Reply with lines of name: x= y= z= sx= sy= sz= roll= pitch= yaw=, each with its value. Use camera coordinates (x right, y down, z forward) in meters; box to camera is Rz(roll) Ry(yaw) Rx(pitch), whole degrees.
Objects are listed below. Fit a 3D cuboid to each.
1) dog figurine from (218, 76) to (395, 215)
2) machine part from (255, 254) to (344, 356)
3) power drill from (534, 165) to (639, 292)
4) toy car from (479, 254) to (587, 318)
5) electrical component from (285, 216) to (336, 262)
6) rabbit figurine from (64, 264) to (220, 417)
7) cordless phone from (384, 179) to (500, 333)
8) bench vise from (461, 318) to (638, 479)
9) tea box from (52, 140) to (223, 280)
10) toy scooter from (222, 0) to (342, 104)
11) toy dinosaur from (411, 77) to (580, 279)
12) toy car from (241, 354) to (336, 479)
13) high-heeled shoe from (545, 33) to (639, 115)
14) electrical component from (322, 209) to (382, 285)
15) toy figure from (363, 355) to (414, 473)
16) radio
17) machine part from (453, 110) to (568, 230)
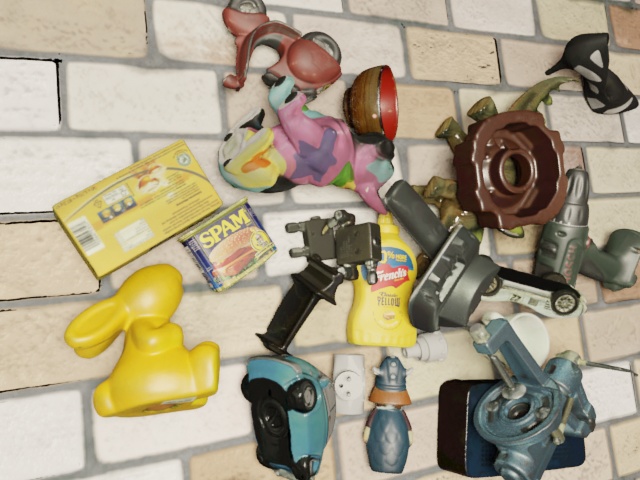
dog figurine: x=-0.004 y=-0.097 z=0.724 sx=0.191 sy=0.109 sz=0.219 roll=-45 pitch=120 yaw=8
machine part: x=-0.026 y=0.088 z=0.702 sx=0.039 sy=0.084 sz=0.139 roll=35 pitch=90 yaw=-43
power drill: x=0.450 y=0.006 z=0.887 sx=0.207 sy=0.086 sz=0.231 roll=7 pitch=103 yaw=-33
toy car: x=0.302 y=0.072 z=0.816 sx=0.202 sy=0.073 sz=0.056 roll=14 pitch=113 yaw=2
electrical component: x=-0.002 y=-0.002 z=0.757 sx=0.094 sy=0.021 sz=0.063 roll=-6 pitch=84 yaw=-23
rabbit figurine: x=-0.202 y=0.112 z=0.622 sx=0.162 sy=0.122 sz=0.173 roll=-2 pitch=69 yaw=-14
cordless phone: x=0.138 y=0.019 z=0.720 sx=0.184 sy=0.089 sz=0.146 roll=46 pitch=65 yaw=-15
bench vise: x=0.277 y=0.190 z=0.715 sx=0.223 sy=0.129 sz=0.240 roll=-41 pitch=105 yaw=-20
tea box: x=-0.216 y=-0.037 z=0.646 sx=0.170 sy=0.068 sz=0.098 roll=-32 pitch=96 yaw=-25
toy scooter: x=-0.063 y=-0.244 z=0.740 sx=0.184 sy=0.075 sz=0.135 roll=27 pitch=72 yaw=-14
toy dinosaur: x=0.279 y=-0.124 z=0.857 sx=0.198 sy=0.105 sz=0.471 roll=38 pitch=77 yaw=-19
toy car: x=-0.025 y=0.213 z=0.674 sx=0.103 sy=0.109 sz=0.161 roll=-15 pitch=97 yaw=-47
high-heeled shoe: x=0.526 y=-0.299 z=0.960 sx=0.249 sy=0.145 sz=0.086 roll=11 pitch=79 yaw=-20
electrical component: x=0.041 y=0.010 z=0.727 sx=0.045 sy=0.078 sz=0.102 roll=12 pitch=77 yaw=-45
toy figure: x=0.094 y=0.239 z=0.743 sx=0.064 sy=0.058 sz=0.154 roll=13 pitch=72 yaw=-27
radio: x=0.290 y=0.277 z=0.813 sx=0.229 sy=0.073 sz=0.131 roll=5 pitch=79 yaw=-24
machine part: x=0.271 y=-0.098 z=0.767 sx=0.179 sy=0.056 sz=0.179 roll=0 pitch=91 yaw=-22
